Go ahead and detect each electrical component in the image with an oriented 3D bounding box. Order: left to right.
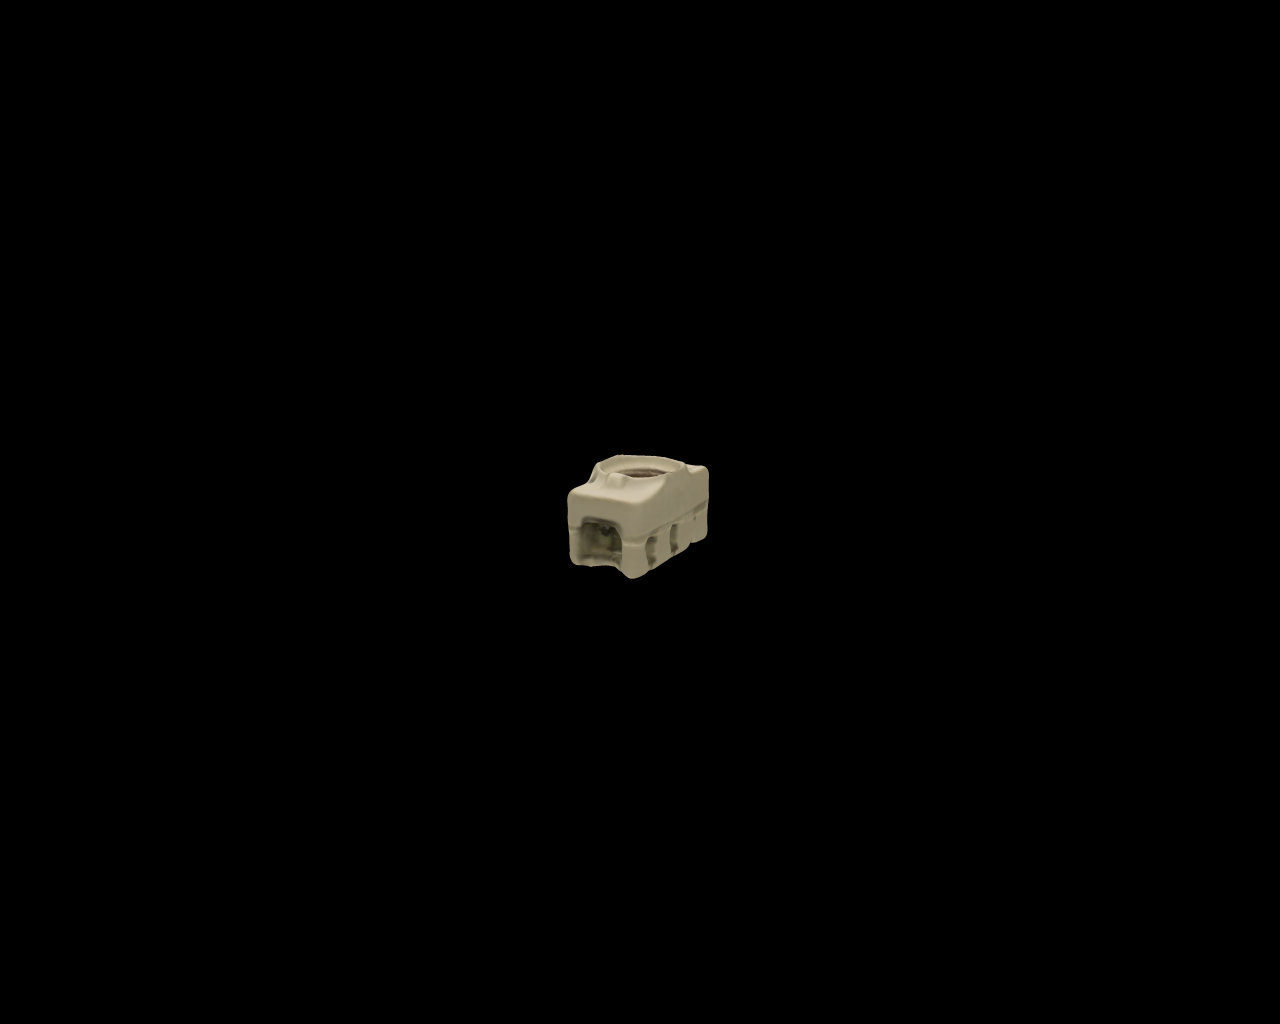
[{"bbox_3d":[0.001,-0.003,0.650,0.050,0.055,0.090,11,21,30],"label":"electrical component"}]
